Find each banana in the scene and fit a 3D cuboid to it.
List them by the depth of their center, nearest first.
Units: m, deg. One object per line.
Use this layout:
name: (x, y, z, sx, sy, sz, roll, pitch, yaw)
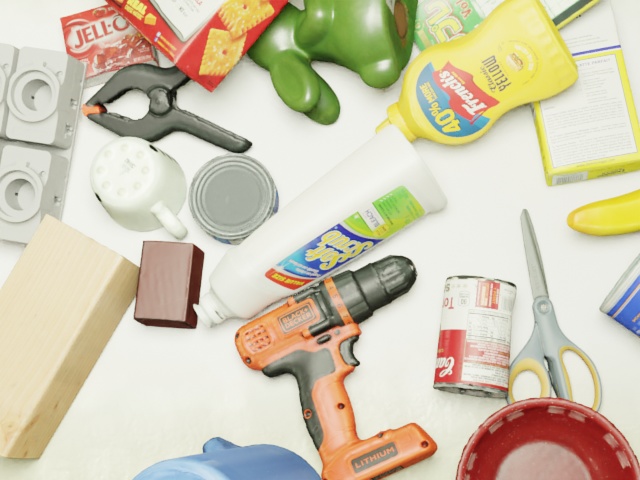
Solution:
banana: (0.318, -0.052, 0.986, 0.198, 0.037, 0.069, -36, 110, -3)

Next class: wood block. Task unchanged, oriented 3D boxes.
wood block: (-0.259, 0.092, 1.000, 0.091, 0.090, 0.206, 28, 83, 11)

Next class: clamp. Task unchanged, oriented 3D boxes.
clamp: (-0.148, -0.130, 1.060, 0.171, 0.039, 0.120, -15, 89, 12)

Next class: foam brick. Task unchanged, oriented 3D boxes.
foam brick: (-0.143, 0.043, 1.017, 0.051, 0.053, 0.078, 4, 78, 7)

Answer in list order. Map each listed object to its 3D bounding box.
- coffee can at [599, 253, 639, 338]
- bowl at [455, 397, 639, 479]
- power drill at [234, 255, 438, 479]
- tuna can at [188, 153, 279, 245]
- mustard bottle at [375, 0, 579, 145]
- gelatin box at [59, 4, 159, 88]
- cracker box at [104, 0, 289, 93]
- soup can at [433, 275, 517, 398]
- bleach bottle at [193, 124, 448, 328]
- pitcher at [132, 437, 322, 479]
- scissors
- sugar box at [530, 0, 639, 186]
coffee can: (0.334, 0.062, 0.936, 0.140, 0.103, 0.103, 37, 84, 12)
bowl: (0.200, 0.221, 0.940, 0.162, 0.055, 0.162, -1, 78, 6)
power drill: (0.034, 0.123, 0.975, 0.184, 0.057, 0.188, -27, 70, 4)
tuna can: (-0.083, -0.039, 1.038, 0.086, 0.033, 0.086, -1, 78, 6)
mustard bottle: (0.135, -0.144, 0.997, 0.192, 0.058, 0.096, -29, 105, 21)
gelatin box: (-0.215, -0.202, 1.089, 0.089, 0.030, 0.073, -14, 77, 3)
cracker box: (-0.093, -0.269, 1.002, 0.214, 0.072, 0.164, -49, 56, 4)
soup can: (0.142, 0.088, 0.969, 0.068, 0.068, 0.102, 6, 78, 7)
bleach bottle: (-0.007, 0.001, 0.998, 0.251, 0.102, 0.068, -36, 56, 4)
pitcher: (-0.071, 0.241, 0.869, 0.149, 0.242, 0.145, 11, 82, 14)
scissors: (0.193, 0.078, 0.993, 0.096, 0.016, 0.202, -24, 76, 0)
sugar box: (0.246, -0.147, 1.021, 0.093, 0.048, 0.176, -9, 74, 7)
